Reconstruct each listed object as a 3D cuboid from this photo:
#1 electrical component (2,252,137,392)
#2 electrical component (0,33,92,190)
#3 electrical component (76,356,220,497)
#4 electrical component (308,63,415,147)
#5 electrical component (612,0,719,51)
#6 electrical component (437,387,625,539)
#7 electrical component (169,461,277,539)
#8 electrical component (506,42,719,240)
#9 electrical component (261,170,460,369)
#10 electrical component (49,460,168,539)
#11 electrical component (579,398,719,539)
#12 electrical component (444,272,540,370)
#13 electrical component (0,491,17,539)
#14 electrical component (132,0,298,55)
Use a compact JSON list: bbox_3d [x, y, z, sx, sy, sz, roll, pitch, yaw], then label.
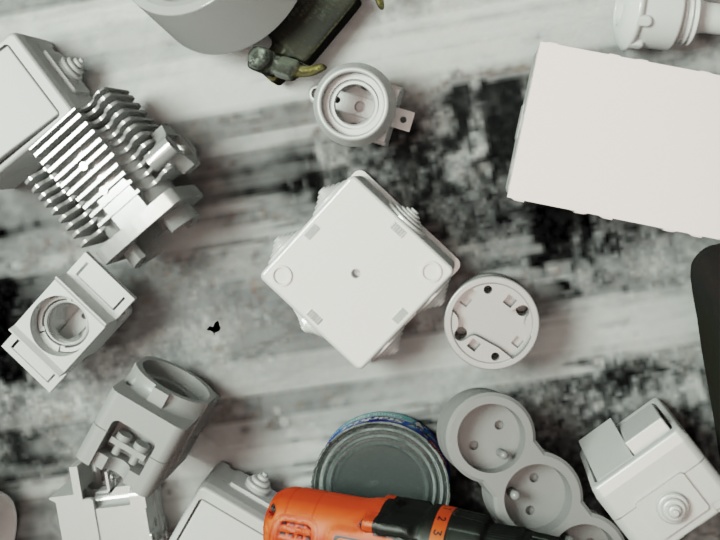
[{"bbox_3d":[-0.176,0.030,0.667,0.042,0.064,0.081,44,99,-1],"label":"electrical component"},{"bbox_3d":[-0.209,-0.099,0.657,0.096,0.061,0.061,-37,91,9],"label":"electrical component"},{"bbox_3d":[-0.125,0.090,0.655,0.050,0.089,0.055,30,99,2],"label":"electrical component"},{"bbox_3d":[-0.001,-0.097,0.638,0.066,0.055,0.048,17,98,4],"label":"electrical component"},{"bbox_3d":[0.180,-0.148,0.620,0.062,0.048,0.048,7,97,-1],"label":"electrical component"},{"bbox_3d":[0.098,0.130,0.644,0.052,0.074,0.138,-38,91,-4],"label":"electrical component"},{"bbox_3d":[-0.084,0.170,0.674,0.062,0.061,0.096,30,99,2],"label":"electrical component"},{"bbox_3d":[0.166,-0.071,0.620,0.150,0.061,0.089,12,97,5],"label":"electrical component"},{"bbox_3d":[0.000,0.000,0.652,0.100,0.048,0.099,43,98,1],"label":"electrical component"},{"bbox_3d":[-0.159,0.158,0.691,0.064,0.042,0.081,-8,96,3],"label":"electrical component"},{"bbox_3d":[0.169,0.118,0.623,0.062,0.096,0.061,-38,91,9],"label":"electrical component"},{"bbox_3d":[0.079,0.028,0.648,0.055,0.047,0.055,1,96,6],"label":"electrical component"},{"bbox_3d":[-0.263,0.177,0.677,0.064,0.099,0.099,32,99,8],"label":"electrical component"},{"bbox_3d":[-0.089,-0.185,0.615,0.108,0.060,0.108,-6,77,24],"label":"electrical component"}]
